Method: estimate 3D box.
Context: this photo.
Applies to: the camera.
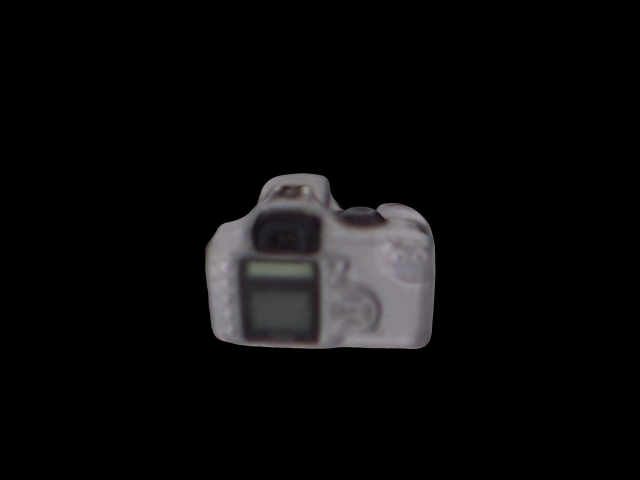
[{"bbox_3d":[0.004,0.001,0.400,0.143,0.101,0.137,1,19,4],"label":"camera"}]
